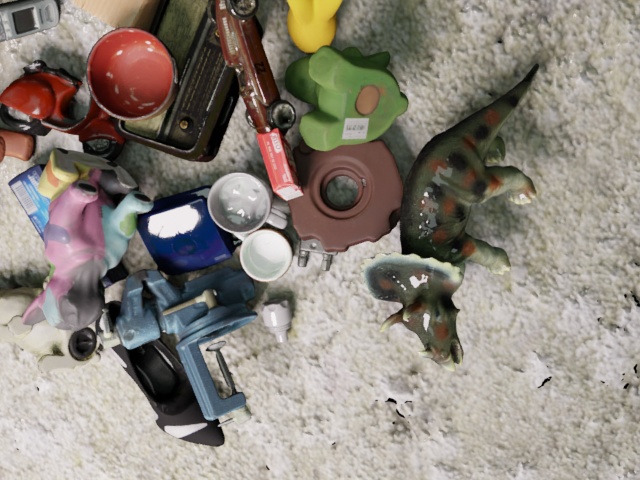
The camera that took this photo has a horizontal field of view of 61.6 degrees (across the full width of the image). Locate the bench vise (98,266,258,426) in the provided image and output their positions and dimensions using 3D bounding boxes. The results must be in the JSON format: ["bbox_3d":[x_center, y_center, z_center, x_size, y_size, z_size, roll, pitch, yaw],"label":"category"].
[{"bbox_3d":[-0.170,0.144,0.733,0.223,0.129,0.240,-18,77,-37],"label":"bench vise"}]

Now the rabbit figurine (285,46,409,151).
[{"bbox_3d":[0.026,-0.207,0.703,0.159,0.170,0.121,-17,127,-26],"label":"rabbit figurine"}]

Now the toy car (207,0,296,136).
[{"bbox_3d":[-0.090,-0.219,0.667,0.053,0.089,0.201,-28,116,-17],"label":"toy car"}]

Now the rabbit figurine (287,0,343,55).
[{"bbox_3d":[-0.009,-0.329,0.696,0.122,0.162,0.173,-8,115,-8],"label":"rabbit figurine"}]

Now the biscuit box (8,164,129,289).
[{"bbox_3d":[-0.369,-0.014,0.792,0.059,0.063,0.202,-29,94,8],"label":"biscuit box"}]

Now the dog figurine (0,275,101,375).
[{"bbox_3d":[-0.444,0.135,0.815,0.191,0.121,0.172,-6,120,31],"label":"dog figurine"}]

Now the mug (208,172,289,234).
[{"bbox_3d":[-0.092,-0.052,0.746,0.110,0.107,0.080,21,100,-4],"label":"mug"}]

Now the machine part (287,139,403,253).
[{"bbox_3d":[0.031,-0.069,0.748,0.179,0.056,0.179,0,87,4],"label":"machine part"}]

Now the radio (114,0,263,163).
[{"bbox_3d":[-0.177,-0.227,0.745,0.131,0.073,0.229,24,99,1],"label":"radio"}]

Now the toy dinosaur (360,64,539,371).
[{"bbox_3d":[0.165,-0.050,0.689,0.192,0.131,0.404,10,92,-36],"label":"toy dinosaur"}]

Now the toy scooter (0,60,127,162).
[{"bbox_3d":[-0.353,-0.199,0.761,0.184,0.075,0.135,21,99,-3],"label":"toy scooter"}]

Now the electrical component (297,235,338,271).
[{"bbox_3d":[-0.002,-0.002,0.789,0.063,0.021,0.094,10,98,3],"label":"electrical component"}]

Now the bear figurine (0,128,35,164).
[{"bbox_3d":[-0.503,-0.067,0.767,0.132,0.120,0.195,11,100,-1],"label":"bear figurine"}]

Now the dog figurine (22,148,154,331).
[{"bbox_3d":[-0.323,0.011,0.709,0.192,0.108,0.219,40,109,39],"label":"dog figurine"}]

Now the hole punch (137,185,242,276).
[{"bbox_3d":[-0.191,-0.009,0.770,0.142,0.092,0.115,-17,100,2],"label":"hole punch"}]

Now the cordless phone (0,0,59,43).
[{"bbox_3d":[-0.453,-0.270,0.752,0.184,0.146,0.089,-32,65,-33],"label":"cordless phone"}]

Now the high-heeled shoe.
[{"bbox_3d":[-0.224,0.187,0.771,0.249,0.086,0.145,32,135,15],"label":"high-heeled shoe"}]
